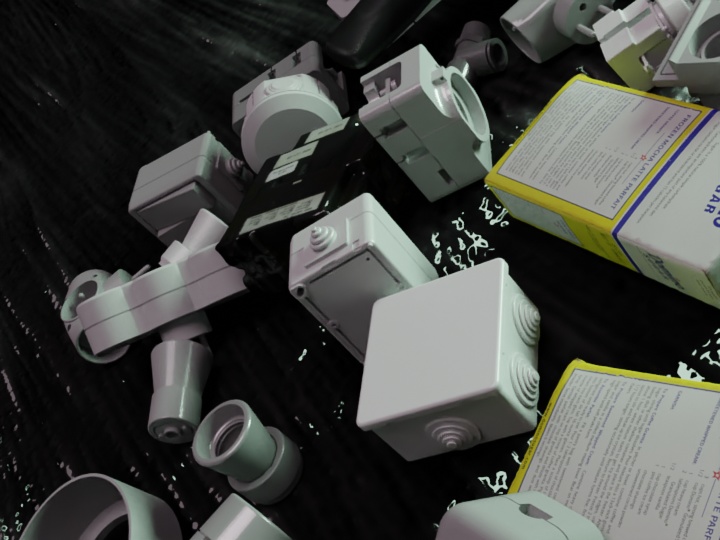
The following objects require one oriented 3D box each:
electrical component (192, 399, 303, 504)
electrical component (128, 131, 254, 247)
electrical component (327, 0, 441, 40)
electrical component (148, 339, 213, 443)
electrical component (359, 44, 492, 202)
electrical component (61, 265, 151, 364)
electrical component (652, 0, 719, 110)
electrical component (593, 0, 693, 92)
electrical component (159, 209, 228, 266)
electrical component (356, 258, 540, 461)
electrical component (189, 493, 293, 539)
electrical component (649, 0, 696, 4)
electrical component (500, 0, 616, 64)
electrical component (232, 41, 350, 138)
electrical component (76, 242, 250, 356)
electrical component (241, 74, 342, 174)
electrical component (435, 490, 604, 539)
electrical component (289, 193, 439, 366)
[{"bbox_3d":[-0.067,0.111,0.649,0.045,0.055,0.045,-26,39,24],"label":"electrical component"},{"bbox_3d":[-0.134,-0.063,0.885,0.096,0.061,0.061,-23,40,27],"label":"electrical component"},{"bbox_3d":[0.023,-0.236,0.909,0.089,0.055,0.050,-41,35,5],"label":"electrical component"},{"bbox_3d":[-0.127,0.087,0.747,0.044,0.044,0.065,-24,45,26],"label":"electrical component"},{"bbox_3d":[0.048,-0.098,0.715,0.056,0.089,0.050,-25,40,26],"label":"electrical component"},{"bbox_3d":[-0.200,0.026,0.877,0.079,0.044,0.077,-39,35,7],"label":"electrical component"},{"bbox_3d":[0.229,-0.142,0.602,0.079,0.063,0.121,10,61,49],"label":"electrical component"},{"bbox_3d":[0.182,-0.147,0.670,0.055,0.048,0.066,-35,35,26],"label":"electrical component"},{"bbox_3d":[-0.124,-0.013,0.840,0.055,0.045,0.045,-51,36,-8],"label":"electrical component"},{"bbox_3d":[0.052,0.052,0.596,0.100,0.048,0.099,-20,42,30],"label":"electrical component"},{"bbox_3d":[-0.067,0.159,0.603,0.047,0.055,0.055,-51,36,-15],"label":"electrical component"},{"bbox_3d":[0.213,-0.200,0.692,0.081,0.042,0.063,-3,48,44],"label":"electrical component"},{"bbox_3d":[0.147,-0.178,0.738,0.077,0.043,0.079,-43,35,3],"label":"electrical component"},{"bbox_3d":[-0.058,-0.137,0.894,0.089,0.050,0.055,-30,38,20],"label":"electrical component"},{"bbox_3d":[-0.132,0.035,0.786,0.138,0.073,0.052,-23,-3,5],"label":"electrical component"},{"bbox_3d":[-0.052,-0.109,0.837,0.080,0.080,0.051,-33,32,16],"label":"electrical component"},{"bbox_3d":[0.057,0.145,0.450,0.054,0.059,0.095,24,106,45],"label":"electrical component"},{"bbox_3d":[0.000,0.000,0.659,0.062,0.096,0.061,-30,34,20],"label":"electrical component"}]
